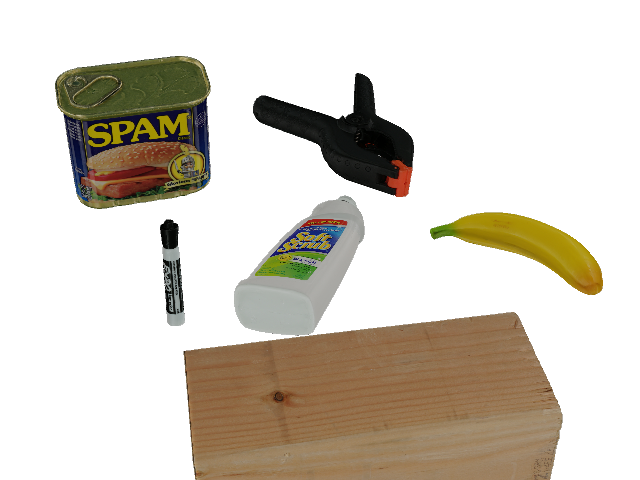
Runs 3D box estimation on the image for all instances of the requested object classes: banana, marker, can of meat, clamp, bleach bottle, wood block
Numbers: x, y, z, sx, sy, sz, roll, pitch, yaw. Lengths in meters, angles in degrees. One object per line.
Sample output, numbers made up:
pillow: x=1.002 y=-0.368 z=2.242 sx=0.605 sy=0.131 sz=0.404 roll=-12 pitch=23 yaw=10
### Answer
banana: x=0.200 y=0.008 z=1.027 sx=0.069 sy=0.037 sz=0.198 roll=-39 pitch=37 yaw=-28
marker: x=-0.154 y=0.034 z=1.107 sx=0.020 sy=0.121 sz=0.020 roll=0 pitch=28 yaw=0
can of meat: x=-0.127 y=-0.074 z=0.741 sx=0.102 sy=0.084 sz=0.057 roll=-9 pitch=44 yaw=-12
clamp: x=0.017 y=-0.092 z=0.930 sx=0.120 sy=0.039 sz=0.172 roll=-16 pitch=39 yaw=-15
bleach bottle: x=-0.013 y=0.017 z=1.305 sx=0.103 sy=0.068 sz=0.250 roll=6 pitch=33 yaw=18
wood block: x=0.027 y=0.113 z=0.640 sx=0.206 sy=0.090 sz=0.091 roll=-6 pitch=39 yaw=-7
